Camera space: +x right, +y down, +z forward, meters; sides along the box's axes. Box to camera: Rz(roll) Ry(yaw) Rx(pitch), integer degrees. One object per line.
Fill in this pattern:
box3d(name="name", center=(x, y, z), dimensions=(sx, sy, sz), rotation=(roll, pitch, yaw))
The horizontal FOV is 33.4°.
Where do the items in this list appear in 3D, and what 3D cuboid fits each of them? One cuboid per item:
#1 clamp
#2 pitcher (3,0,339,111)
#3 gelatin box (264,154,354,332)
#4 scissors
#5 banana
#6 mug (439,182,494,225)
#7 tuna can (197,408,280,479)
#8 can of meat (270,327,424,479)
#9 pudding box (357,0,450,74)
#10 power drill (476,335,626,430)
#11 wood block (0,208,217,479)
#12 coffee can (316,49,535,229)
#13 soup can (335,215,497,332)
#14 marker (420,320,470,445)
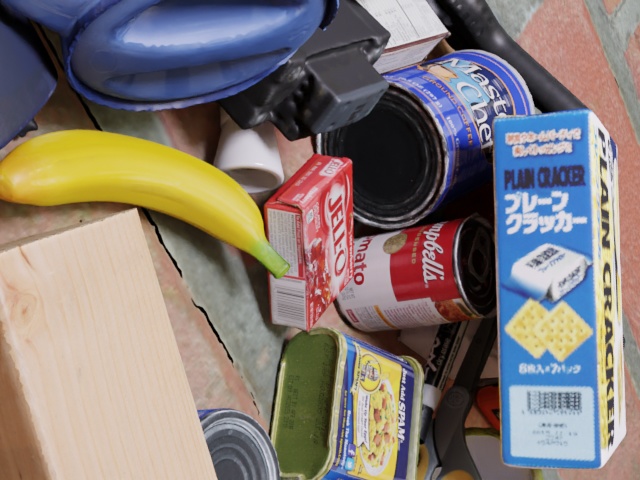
box3d(name="clamp", center=(0.124, -0.160, 0.832), dimensions=(0.036, 0.165, 0.209), rotation=(-44, 116, -2))
box3d(name="pitcher", center=(-0.096, -0.197, 0.522), dimensions=(0.149, 0.145, 0.243), rotation=(72, -1, -75))
box3d(name="gelatin box", center=(-0.004, 0.001, 0.667), dimensions=(0.073, 0.030, 0.089), rotation=(-48, 143, -52))
box3d(name="scissors", center=(0.103, 0.124, 0.714), dimensions=(0.201, 0.096, 0.016), rotation=(-49, 145, -12))
box3d(name="banana", center=(-0.093, -0.028, 0.569), dimensions=(0.197, 0.037, 0.070), rotation=(16, 25, -46))
box3d(name="mug", center=(0.155, -0.005, 0.836), dimensions=(0.081, 0.117, 0.093), rotation=(32, 28, -37))
box3d(name="tuna can", center=(-0.060, 0.136, 0.589), dimensions=(0.086, 0.034, 0.086), rotation=(16, 69, -49))
box3d(name="can of meat", center=(0.017, 0.113, 0.675), dimensions=(0.083, 0.058, 0.102), rotation=(28, 61, -43))
box3d(name="pudding box", center=(0.031, -0.162, 0.752), dimensions=(0.113, 0.039, 0.090), rotation=(-26, 80, -49))
box3d(name="power drill", center=(0.202, 0.098, 0.915), dimensions=(0.184, 0.057, 0.187), rotation=(49, 44, -30))
box3d(name="wood block", center=(-0.113, 0.101, 0.486), dimensions=(0.090, 0.090, 0.206), rotation=(-24, 99, -51))
box3d(name="coffee can", center=(0.078, -0.075, 0.759), dimensions=(0.140, 0.103, 0.103), rotation=(-26, 102, -51))
box3d(name="soup can", center=(0.067, 0.024, 0.721), dimensions=(0.068, 0.102, 0.068), rotation=(16, 69, -49))
box3d(name="marker", center=(0.081, 0.085, 0.725), dimensions=(0.020, 0.020, 0.121), rotation=(44, 59, -36))
